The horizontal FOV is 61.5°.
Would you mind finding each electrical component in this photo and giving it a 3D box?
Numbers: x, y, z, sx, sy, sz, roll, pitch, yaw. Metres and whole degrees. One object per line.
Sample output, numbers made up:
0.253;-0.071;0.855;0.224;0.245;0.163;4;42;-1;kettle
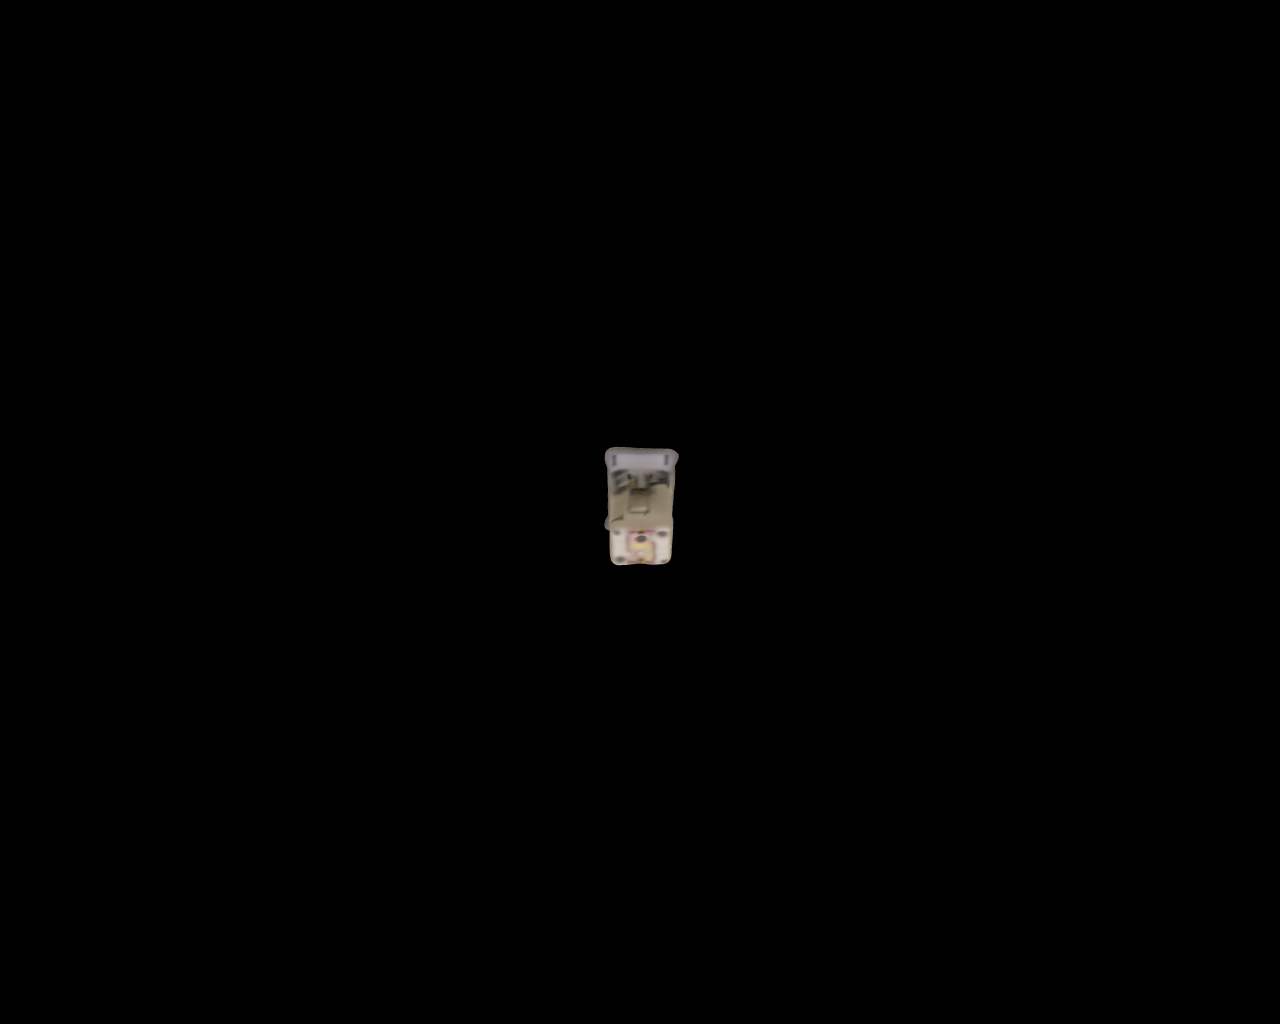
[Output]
0.001;-0.003;0.650;0.042;0.064;0.080;0;-37;0;electrical component
